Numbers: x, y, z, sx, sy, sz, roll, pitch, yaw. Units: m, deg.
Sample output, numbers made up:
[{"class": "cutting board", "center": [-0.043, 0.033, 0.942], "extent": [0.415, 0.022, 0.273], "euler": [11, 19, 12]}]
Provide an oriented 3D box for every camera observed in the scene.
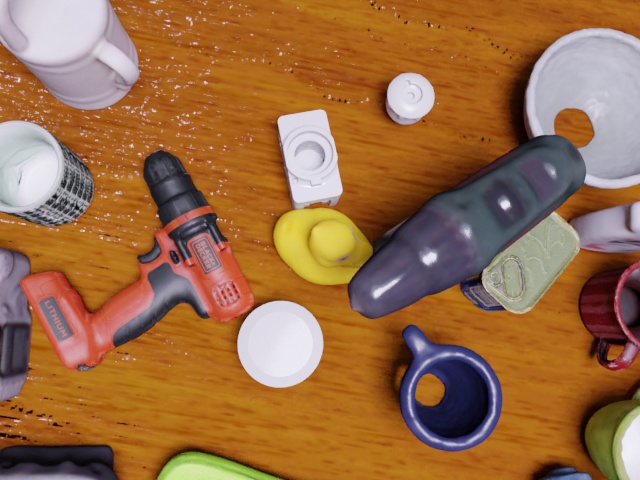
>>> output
[{"class": "camera", "center": [-0.347, 0.077, 0.514], "extent": [0.137, 0.100, 0.143], "euler": [-1, 82, -4]}]

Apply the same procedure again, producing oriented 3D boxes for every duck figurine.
[{"class": "duck figurine", "center": [0.005, 0.002, 0.558], "extent": [0.104, 0.086, 0.077], "euler": [23, 81, -1]}]

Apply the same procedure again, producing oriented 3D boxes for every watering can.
[{"class": "watering can", "center": [-0.244, -0.201, 0.513], "extent": [0.173, 0.194, 0.101], "euler": [12, 81, -2]}]

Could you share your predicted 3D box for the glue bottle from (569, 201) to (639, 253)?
[{"class": "glue bottle", "center": [0.308, -0.017, 0.539], "extent": [0.078, 0.173, 0.037], "euler": [4, 82, -3]}]

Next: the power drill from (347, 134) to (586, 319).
[{"class": "power drill", "center": [0.112, -0.001, 0.504], "extent": [0.230, 0.208, 0.075], "euler": [-35, 85, -8]}]

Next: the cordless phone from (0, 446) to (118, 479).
[{"class": "cordless phone", "center": [-0.247, 0.229, 0.457], "extent": [0.147, 0.185, 0.094], "euler": [-4, 82, -4]}]

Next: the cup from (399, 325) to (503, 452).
[{"class": "cup", "center": [0.105, 0.133, 0.542], "extent": [0.092, 0.095, 0.118], "euler": [-31, 85, -8]}]

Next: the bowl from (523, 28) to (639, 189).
[{"class": "bowl", "center": [0.284, -0.128, 0.602], "extent": [0.167, 0.074, 0.167], "euler": [1, 82, -4]}]

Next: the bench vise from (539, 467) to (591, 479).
[{"class": "bench vise", "center": [0.263, 0.312, 0.465], "extent": [0.121, 0.219, 0.207], "euler": [-23, 84, -7]}]
